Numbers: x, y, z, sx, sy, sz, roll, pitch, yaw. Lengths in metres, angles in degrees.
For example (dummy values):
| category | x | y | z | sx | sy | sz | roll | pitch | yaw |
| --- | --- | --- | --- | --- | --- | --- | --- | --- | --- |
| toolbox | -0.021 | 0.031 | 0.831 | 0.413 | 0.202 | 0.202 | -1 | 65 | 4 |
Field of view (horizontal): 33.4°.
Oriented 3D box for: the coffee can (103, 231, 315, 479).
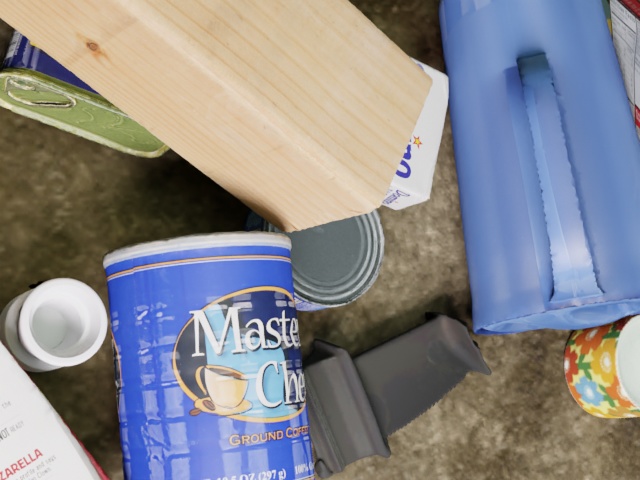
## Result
| category | x | y | z | sx | sy | sz | roll | pitch | yaw |
| --- | --- | --- | --- | --- | --- | --- | --- | --- | --- |
| coffee can | -0.059 | 0.073 | 0.574 | 0.102 | 0.103 | 0.140 | -2 | 81 | -31 |

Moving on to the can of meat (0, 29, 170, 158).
| category | x | y | z | sx | sy | sz | roll | pitch | yaw |
| --- | --- | --- | --- | --- | --- | --- | --- | --- | --- |
| can of meat | -0.122 | -0.105 | 0.596 | 0.102 | 0.058 | 0.084 | 20 | 73 | -21 |

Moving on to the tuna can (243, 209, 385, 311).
| category | x | y | z | sx | sy | sz | roll | pitch | yaw |
| --- | --- | --- | --- | --- | --- | --- | --- | --- | --- |
| tuna can | -0.004 | 0.001 | 0.661 | 0.086 | 0.034 | 0.086 | 6 | 77 | -29 |

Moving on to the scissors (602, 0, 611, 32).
| category | x | y | z | sx | sy | sz | roll | pitch | yaw |
| --- | --- | --- | --- | --- | --- | --- | --- | --- | --- |
| scissors | 0.223 | -0.205 | 0.849 | 0.096 | 0.016 | 0.201 | 32 | 66 | -23 |

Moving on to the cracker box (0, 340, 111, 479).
| category | x | y | z | sx | sy | sz | roll | pitch | yaw |
| --- | --- | --- | --- | --- | --- | --- | --- | --- | --- |
| cracker box | -0.217 | 0.101 | 0.495 | 0.164 | 0.072 | 0.213 | -42 | 101 | -31 |

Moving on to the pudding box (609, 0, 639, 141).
| category | x | y | z | sx | sy | sz | roll | pitch | yaw |
| --- | --- | --- | --- | --- | --- | --- | --- | --- | --- |
| pudding box | 0.224 | -0.104 | 0.703 | 0.039 | 0.090 | 0.113 | -11 | 122 | 2 |

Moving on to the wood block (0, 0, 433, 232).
| category | x | y | z | sx | sy | sz | roll | pitch | yaw |
| --- | --- | --- | --- | --- | --- | --- | --- | --- | --- |
| wood block | -0.052 | -0.101 | 0.546 | 0.206 | 0.091 | 0.090 | 38 | 62 | -27 |

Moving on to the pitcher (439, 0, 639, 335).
| category | x | y | z | sx | sy | sz | roll | pitch | yaw |
| --- | --- | --- | --- | --- | --- | --- | --- | --- | --- |
| pitcher | 0.148 | -0.062 | 0.703 | 0.144 | 0.149 | 0.243 | -2 | 77 | -32 |

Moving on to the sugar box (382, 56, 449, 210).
| category | x | y | z | sx | sy | sz | roll | pitch | yaw |
| --- | --- | --- | --- | --- | --- | --- | --- | --- | --- |
| sugar box | -0.002 | -0.092 | 0.675 | 0.176 | 0.048 | 0.093 | 19 | 72 | -24 |
